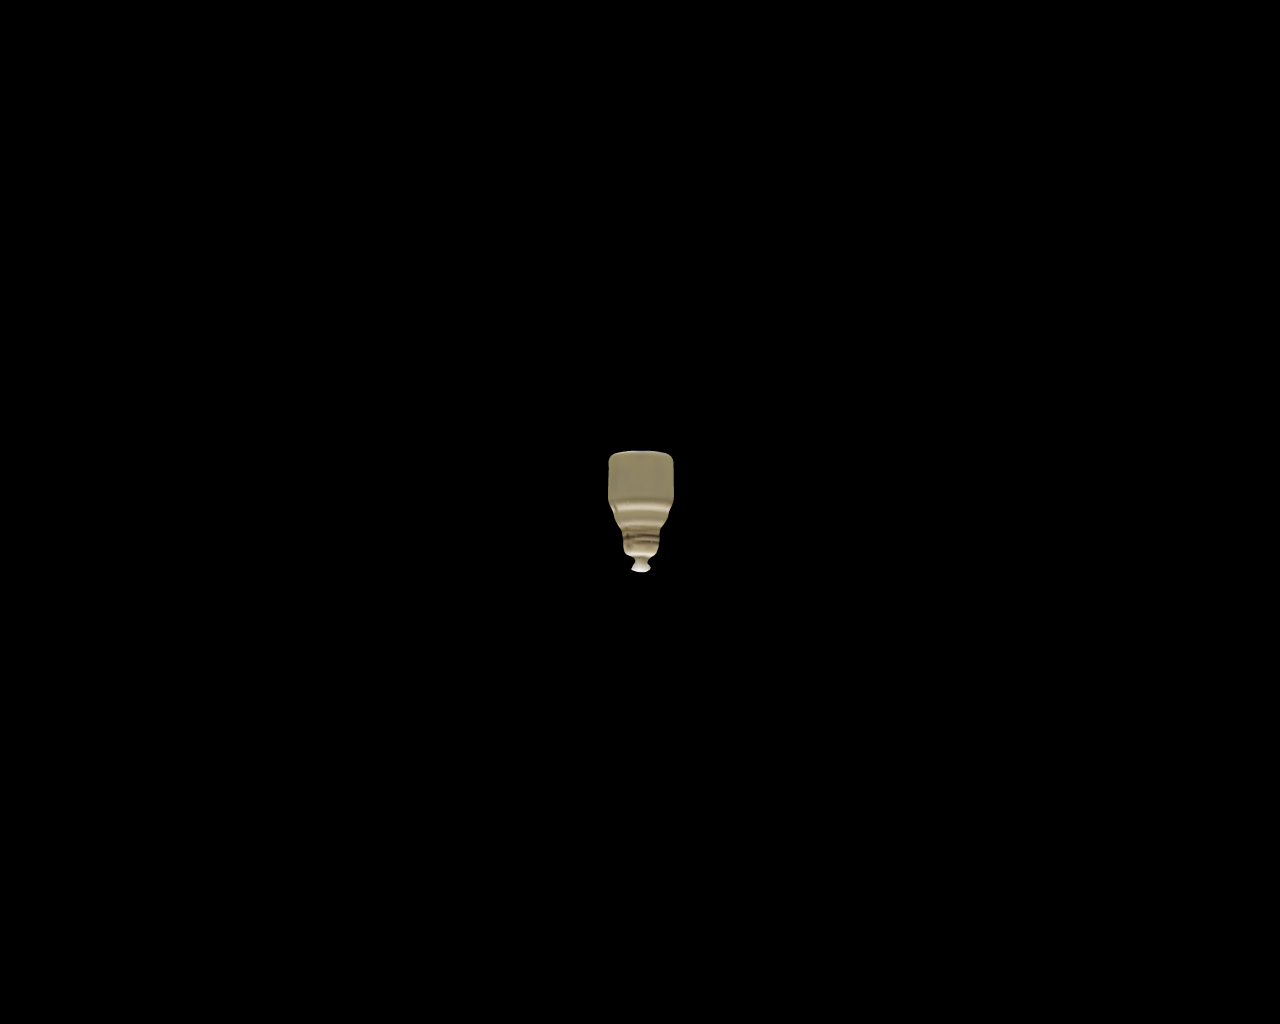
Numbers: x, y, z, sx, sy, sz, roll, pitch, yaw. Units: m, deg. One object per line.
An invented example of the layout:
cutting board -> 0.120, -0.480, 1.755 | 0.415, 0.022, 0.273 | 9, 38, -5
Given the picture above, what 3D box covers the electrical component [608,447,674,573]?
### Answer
electrical component -> 0.001, -0.003, 0.650 | 0.040, 0.078, 0.040 | 0, -7, 0
